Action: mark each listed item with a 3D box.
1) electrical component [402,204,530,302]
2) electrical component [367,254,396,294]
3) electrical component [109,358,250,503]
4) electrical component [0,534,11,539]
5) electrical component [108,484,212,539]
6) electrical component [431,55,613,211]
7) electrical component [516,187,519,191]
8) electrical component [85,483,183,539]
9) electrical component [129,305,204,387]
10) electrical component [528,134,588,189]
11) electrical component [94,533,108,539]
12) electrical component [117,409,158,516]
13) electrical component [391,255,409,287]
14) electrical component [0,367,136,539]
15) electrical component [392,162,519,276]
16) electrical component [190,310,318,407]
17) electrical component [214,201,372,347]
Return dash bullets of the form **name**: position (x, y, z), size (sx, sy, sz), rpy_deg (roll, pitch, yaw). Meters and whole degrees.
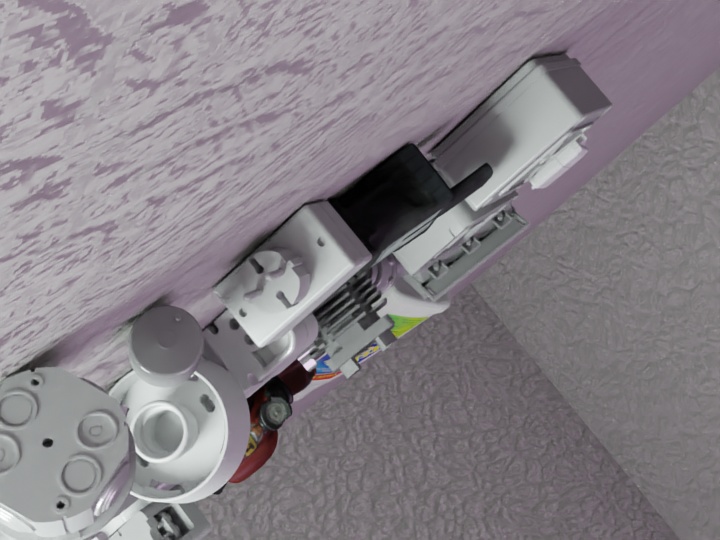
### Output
- **electrical component**: position (0.090, -0.037, 1.032), size (0.121, 0.079, 0.063), rpy_deg (-38, 145, -12)
- **electrical component**: position (0.000, 0.000, 0.906), size (0.048, 0.048, 0.062), rpy_deg (-41, 167, 17)
- **electrical component**: position (-0.124, 0.107, 0.720), size (0.099, 0.099, 0.064), rpy_deg (-39, 168, 3)
- **electrical component**: position (-0.271, 0.253, 0.912), size (0.059, 0.095, 0.053), rpy_deg (-38, 174, -7)
- **electrical component**: position (-0.174, 0.230, 0.926), size (0.089, 0.050, 0.056), rpy_deg (-44, 171, 39)
- **electrical component**: position (0.122, -0.103, 0.800), size (0.109, 0.056, 0.109), rpy_deg (-42, 173, 27)
- **electrical component**: position (0.104, -0.074, 0.952), size (0.066, 0.047, 0.076), rpy_deg (-38, 174, -6)
- **electrical component**: position (-0.200, 0.185, 0.996), size (0.089, 0.061, 0.150), rpy_deg (-42, 173, 23)
- **electrical component**: position (-0.110, 0.047, 0.608), size (0.040, 0.040, 0.078), rpy_deg (-37, 174, -19)
- **electrical component**: position (0.161, -0.113, 0.939), size (0.061, 0.061, 0.096), rpy_deg (-41, 174, 15)
- **electrical component**: position (-0.257, 0.247, 1.106), size (0.079, 0.063, 0.121), rpy_deg (-42, 173, 25)
- **electrical component**: position (-0.188, 0.149, 0.830), size (0.109, 0.056, 0.109), rpy_deg (-40, 174, 9)
- **electrical component**: position (0.020, -0.006, 0.973), size (0.055, 0.045, 0.045), rpy_deg (-33, 171, -43)
- **electrical component**: position (-0.149, 0.089, 0.518), size (0.080, 0.080, 0.051), rpy_deg (-36, 168, -23)
- **electrical component**: position (0.068, -0.050, 0.867), size (0.078, 0.057, 0.113), rpy_deg (-42, 173, 32)
- **electrical component**: position (-0.080, 0.055, 0.786), size (0.095, 0.053, 0.059), rpy_deg (-41, 174, 19)
- **electrical component**: position (-0.047, 0.005, 0.642), size (0.083, 0.047, 0.076), rpy_deg (-41, 174, 19)
